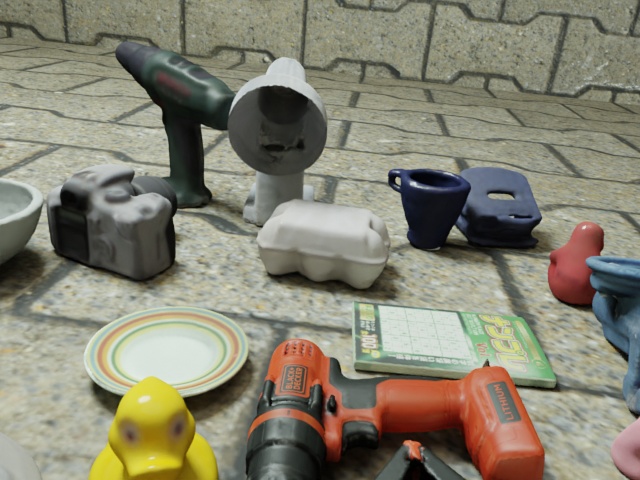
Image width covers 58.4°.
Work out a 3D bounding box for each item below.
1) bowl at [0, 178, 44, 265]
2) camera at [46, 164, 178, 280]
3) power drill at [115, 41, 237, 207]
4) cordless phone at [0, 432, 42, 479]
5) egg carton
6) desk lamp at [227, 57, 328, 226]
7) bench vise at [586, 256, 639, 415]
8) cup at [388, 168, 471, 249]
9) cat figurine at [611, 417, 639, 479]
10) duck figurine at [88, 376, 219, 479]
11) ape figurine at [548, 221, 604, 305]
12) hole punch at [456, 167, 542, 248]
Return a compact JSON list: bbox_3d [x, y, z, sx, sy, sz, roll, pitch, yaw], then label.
[{"bbox_3d":[-0.373,-0.007,0.591,0.167,0.075,0.167,5,23,-2],"label":"bowl"},{"bbox_3d":[-0.217,-0.036,0.661,0.142,0.101,0.137,16,25,22],"label":"camera"},{"bbox_3d":[-0.209,-0.162,0.816,0.228,0.208,0.076,20,27,30],"label":"power drill"},{"bbox_3d":[-0.179,0.098,0.255,0.094,0.185,0.147,-7,27,-27],"label":"cordless phone"},{"bbox_3d":[0.006,0.002,0.663,0.150,0.069,0.107,8,24,6],"label":"egg carton"},{"bbox_3d":[-0.054,-0.126,0.762,0.118,0.214,0.203,4,24,-3],"label":"desk lamp"},{"bbox_3d":[0.316,0.030,0.483,0.121,0.220,0.207,1,24,-10],"label":"bench vise"},{"bbox_3d":[0.135,-0.042,0.762,0.117,0.095,0.092,23,29,34],"label":"cup"},{"bbox_3d":[0.278,0.128,0.378,0.067,0.118,0.127,-16,31,-40],"label":"cat figurine"},{"bbox_3d":[-0.100,0.122,0.344,0.078,0.086,0.104,-3,25,-18],"label":"duck figurine"},{"bbox_3d":[0.301,0.023,0.656,0.076,0.092,0.077,-12,29,-34],"label":"ape figurine"},{"bbox_3d":[0.251,-0.047,0.805,0.109,0.091,0.101,2,24,-8],"label":"hole punch"}]
